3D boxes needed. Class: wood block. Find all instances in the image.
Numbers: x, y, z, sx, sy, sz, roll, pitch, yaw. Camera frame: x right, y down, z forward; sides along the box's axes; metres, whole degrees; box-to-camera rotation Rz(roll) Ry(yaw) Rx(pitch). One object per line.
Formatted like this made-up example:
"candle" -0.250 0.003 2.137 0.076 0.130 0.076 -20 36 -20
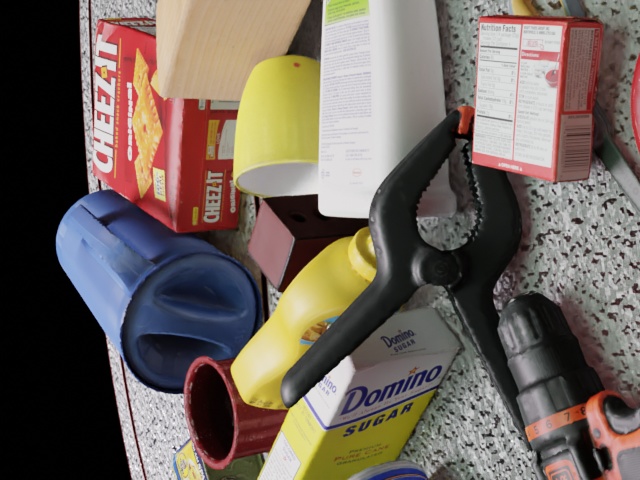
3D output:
"wood block" -0.064 -0.191 0.794 0.206 0.090 0.090 126 142 -64

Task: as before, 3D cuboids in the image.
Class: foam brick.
"foam brick" -0.005 0.001 0.798 0.053 0.078 0.051 49 132 40

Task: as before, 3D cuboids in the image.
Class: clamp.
"clamp" 0.081 0.025 0.660 0.036 0.164 0.210 168 119 -88

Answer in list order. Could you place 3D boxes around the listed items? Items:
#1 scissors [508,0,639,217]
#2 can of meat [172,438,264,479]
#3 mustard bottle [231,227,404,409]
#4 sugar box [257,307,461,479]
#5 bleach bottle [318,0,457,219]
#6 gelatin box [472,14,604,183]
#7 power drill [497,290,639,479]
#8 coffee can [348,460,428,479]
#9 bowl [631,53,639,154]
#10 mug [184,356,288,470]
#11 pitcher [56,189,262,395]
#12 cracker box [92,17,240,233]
"scissors" 0.143 -0.061 0.617 0.096 0.016 0.202 -38 63 54
"can of meat" -0.093 0.222 0.985 0.084 0.057 0.102 -49 54 51
"mustard bottle" 0.011 0.051 0.761 0.192 0.096 0.058 -55 51 45
"sugar box" 0.024 0.128 0.758 0.048 0.093 0.176 56 138 34
"bleach bottle" 0.042 -0.141 0.719 0.103 0.067 0.251 5 97 56
"gelatin box" 0.121 -0.082 0.603 0.073 0.030 0.089 21 113 57
"power drill" 0.178 0.087 0.550 0.188 0.057 0.184 -44 62 54
"coffee can" 0.062 0.233 0.705 0.140 0.102 0.103 53 136 38
"bowl" 0.199 -0.065 0.495 0.162 0.055 0.162 13 106 55
"mug" -0.064 0.139 0.904 0.117 0.081 0.093 -11 85 57
"pitcher" -0.170 0.028 1.002 0.243 0.144 0.149 34 125 54
"cracker box" -0.147 -0.114 1.004 0.214 0.071 0.164 29 118 53
